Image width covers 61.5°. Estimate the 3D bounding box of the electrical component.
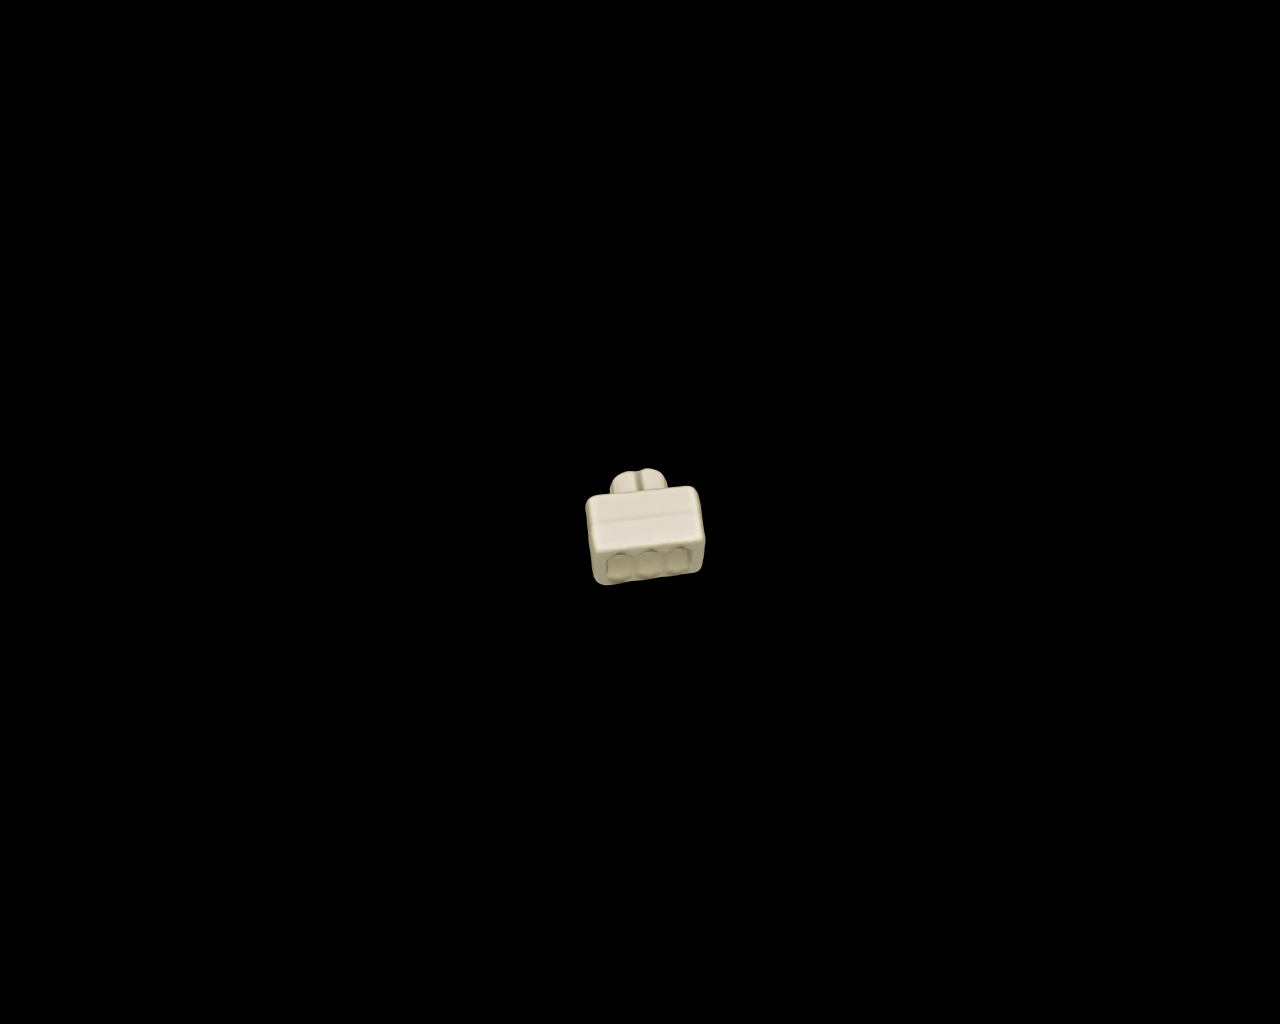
[{"bbox_3d":[0.001,-0.003,0.650,0.066,0.077,0.047,-6,-27,-3],"label":"electrical component"}]
